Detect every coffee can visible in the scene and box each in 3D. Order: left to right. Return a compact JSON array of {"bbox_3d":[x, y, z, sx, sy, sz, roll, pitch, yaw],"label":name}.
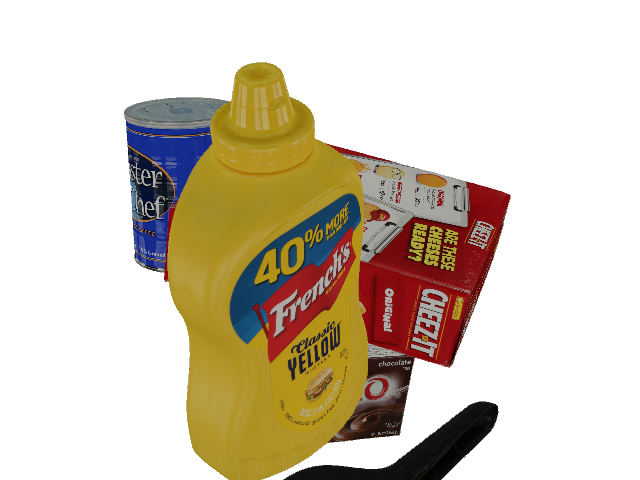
[{"bbox_3d":[-0.124,-0.053,0.980,0.103,0.140,0.103,0,19,0],"label":"coffee can"}]

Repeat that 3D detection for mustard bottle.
[{"bbox_3d":[-0.021,0.012,0.460,0.058,0.192,0.096,30,48,35],"label":"mustard bottle"}]

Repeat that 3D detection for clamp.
[{"bbox_3d":[0.040,0.162,0.651,0.210,0.036,0.164,-5,29,-3],"label":"clamp"}]

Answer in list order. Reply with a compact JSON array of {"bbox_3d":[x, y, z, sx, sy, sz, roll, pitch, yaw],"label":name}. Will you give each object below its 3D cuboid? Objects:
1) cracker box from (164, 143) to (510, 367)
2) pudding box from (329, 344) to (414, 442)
[{"bbox_3d":[0.017,-0.002,0.783,0.214,0.072,0.164,17,31,12],"label":"cracker box"},{"bbox_3d":[0.025,0.139,0.986,0.113,0.090,0.039,-3,28,-22],"label":"pudding box"}]
